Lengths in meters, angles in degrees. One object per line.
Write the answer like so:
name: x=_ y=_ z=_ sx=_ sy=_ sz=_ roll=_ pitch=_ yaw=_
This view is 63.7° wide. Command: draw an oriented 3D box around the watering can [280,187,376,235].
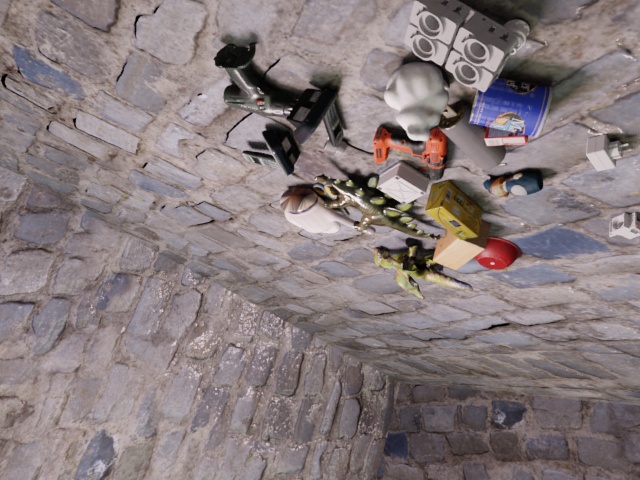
watering can: x=0.005 y=-0.088 z=1.746 sx=0.348 sy=0.106 sz=0.220 roll=4 pitch=-28 yaw=38

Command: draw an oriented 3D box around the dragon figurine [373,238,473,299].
dragon figurine: x=0.349 y=0.128 z=1.848 sx=0.414 sy=0.124 sz=0.237 roll=33 pitch=-23 yaw=27

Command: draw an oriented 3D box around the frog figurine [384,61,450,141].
frog figurine: x=0.201 y=-0.294 z=1.092 sx=0.137 sy=0.162 sz=0.120 roll=15 pitch=-26 yaw=11
